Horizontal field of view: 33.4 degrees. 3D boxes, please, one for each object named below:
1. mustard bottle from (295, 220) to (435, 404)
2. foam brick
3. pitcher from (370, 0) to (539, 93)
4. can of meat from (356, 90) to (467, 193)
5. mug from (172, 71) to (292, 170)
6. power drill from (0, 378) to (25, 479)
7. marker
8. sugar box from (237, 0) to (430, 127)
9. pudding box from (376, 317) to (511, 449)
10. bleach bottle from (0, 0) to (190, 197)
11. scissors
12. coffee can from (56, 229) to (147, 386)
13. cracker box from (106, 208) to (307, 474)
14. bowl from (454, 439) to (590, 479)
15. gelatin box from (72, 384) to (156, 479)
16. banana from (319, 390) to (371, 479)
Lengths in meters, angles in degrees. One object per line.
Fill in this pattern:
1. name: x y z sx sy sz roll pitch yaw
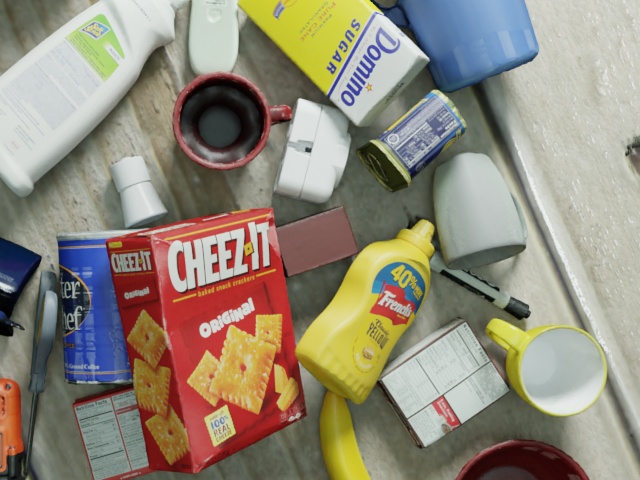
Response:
1. mustard bottle: 0.058 0.060 1.054 0.191 0.058 0.096 -56 131 -16
2. foam brick: -0.007 0.001 1.063 0.078 0.053 0.051 -19 92 -7
3. pitcher: 0.115 -0.270 1.049 0.144 0.149 0.243 -25 96 -34
4. can of meat: 0.091 -0.097 1.052 0.084 0.102 0.057 -41 94 -8
5. mug: -0.085 -0.114 1.039 0.117 0.081 0.093 -13 91 -7
6. power drill: -0.376 0.226 1.015 0.187 0.057 0.184 0 86 -10
7. marker: 0.165 0.048 1.100 0.121 0.020 0.020 30 86 -6
8. sugar box: 0.012 -0.202 1.038 0.176 0.048 0.093 46 107 13
9. pudding box: 0.123 0.145 1.086 0.113 0.039 0.090 -33 92 -8
10. bleach bottle: -0.225 -0.159 1.033 0.250 0.068 0.102 -41 94 -8
11. scissors: -0.267 0.130 1.015 0.016 0.096 0.202 5 86 -19
12. coffee can: -0.195 0.061 1.014 0.102 0.103 0.140 -3 90 -7
13. cracker box: -0.098 0.087 0.990 0.163 0.072 0.214 -16 99 -50
14. bowl: 0.197 0.279 1.085 0.162 0.055 0.162 0 90 -7
15. gelatin box: -0.196 0.190 1.050 0.073 0.030 0.089 -16 92 -6
16. banana: 0.048 0.245 1.079 0.069 0.037 0.198 -40 95 -22
